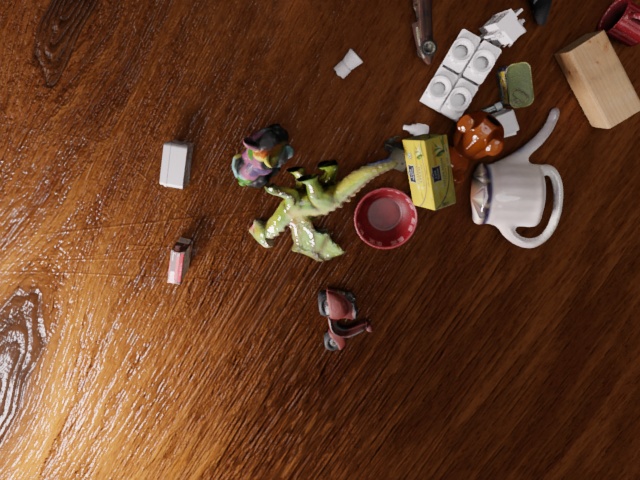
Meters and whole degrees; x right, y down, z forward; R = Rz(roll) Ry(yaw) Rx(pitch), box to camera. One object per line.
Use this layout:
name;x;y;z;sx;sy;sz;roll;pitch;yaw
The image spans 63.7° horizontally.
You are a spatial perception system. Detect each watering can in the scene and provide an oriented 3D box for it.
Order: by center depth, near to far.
watering can;0.487;-0.155;1.274;0.224;0.347;0.104;2;1;1

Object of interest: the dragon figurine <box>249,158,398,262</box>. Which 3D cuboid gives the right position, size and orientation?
dragon figurine;0.004;-0.065;1.297;0.409;0.239;0.124;-6;20;13
